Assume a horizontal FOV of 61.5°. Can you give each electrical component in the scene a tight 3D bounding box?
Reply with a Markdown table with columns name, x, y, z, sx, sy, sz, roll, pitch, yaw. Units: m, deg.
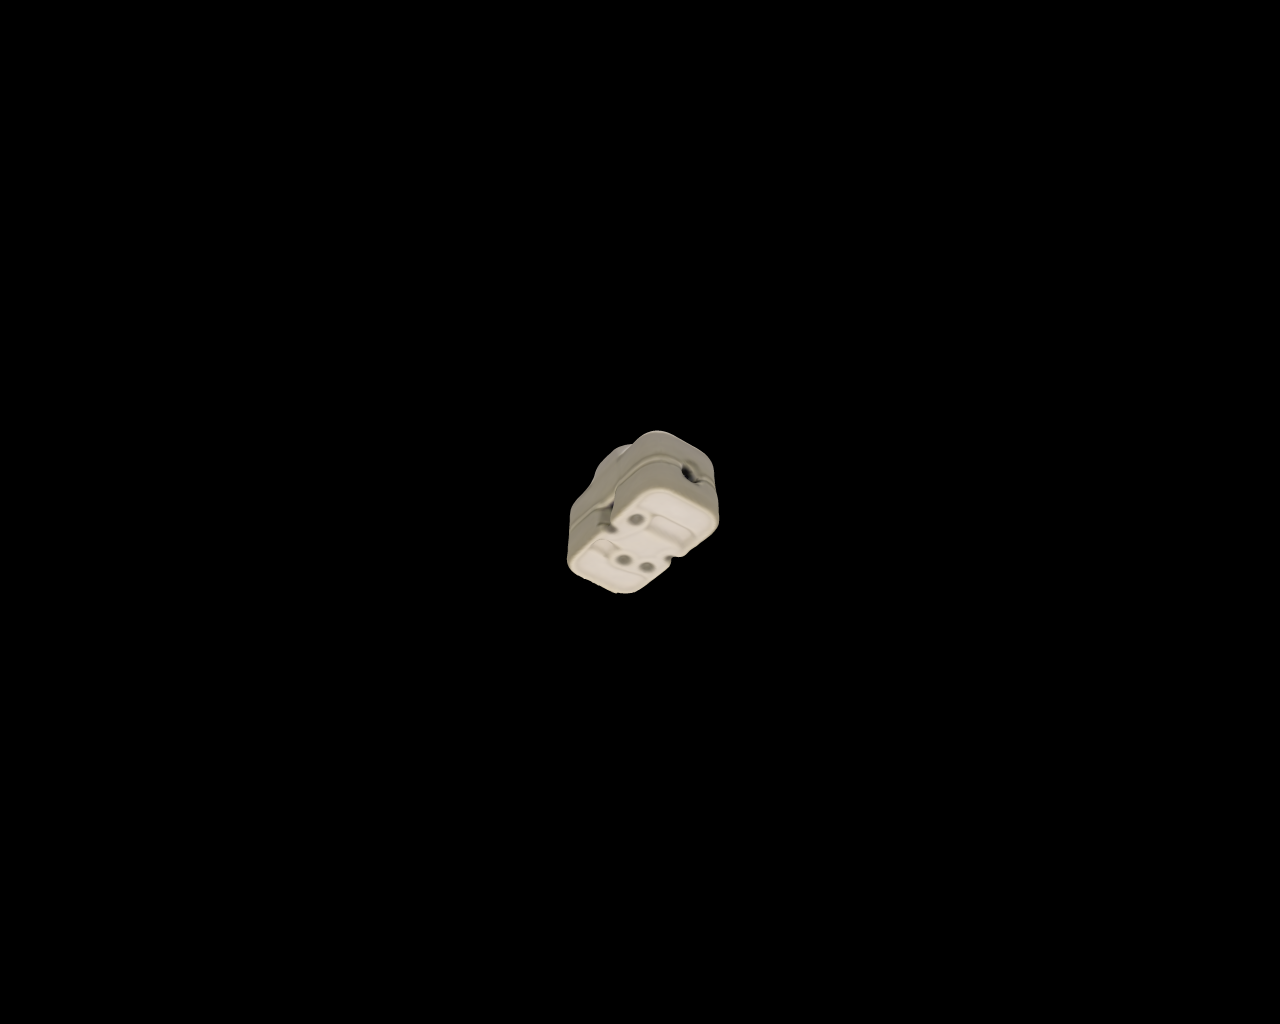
| name | x | y | z | sx | sy | sz | roll | pitch | yaw |
| --- | --- | --- | --- | --- | --- | --- | --- | --- | --- |
| electrical component | 0.001 | -0.003 | 0.650 | 0.054 | 0.059 | 0.095 | 27 | -49 | -26 |
